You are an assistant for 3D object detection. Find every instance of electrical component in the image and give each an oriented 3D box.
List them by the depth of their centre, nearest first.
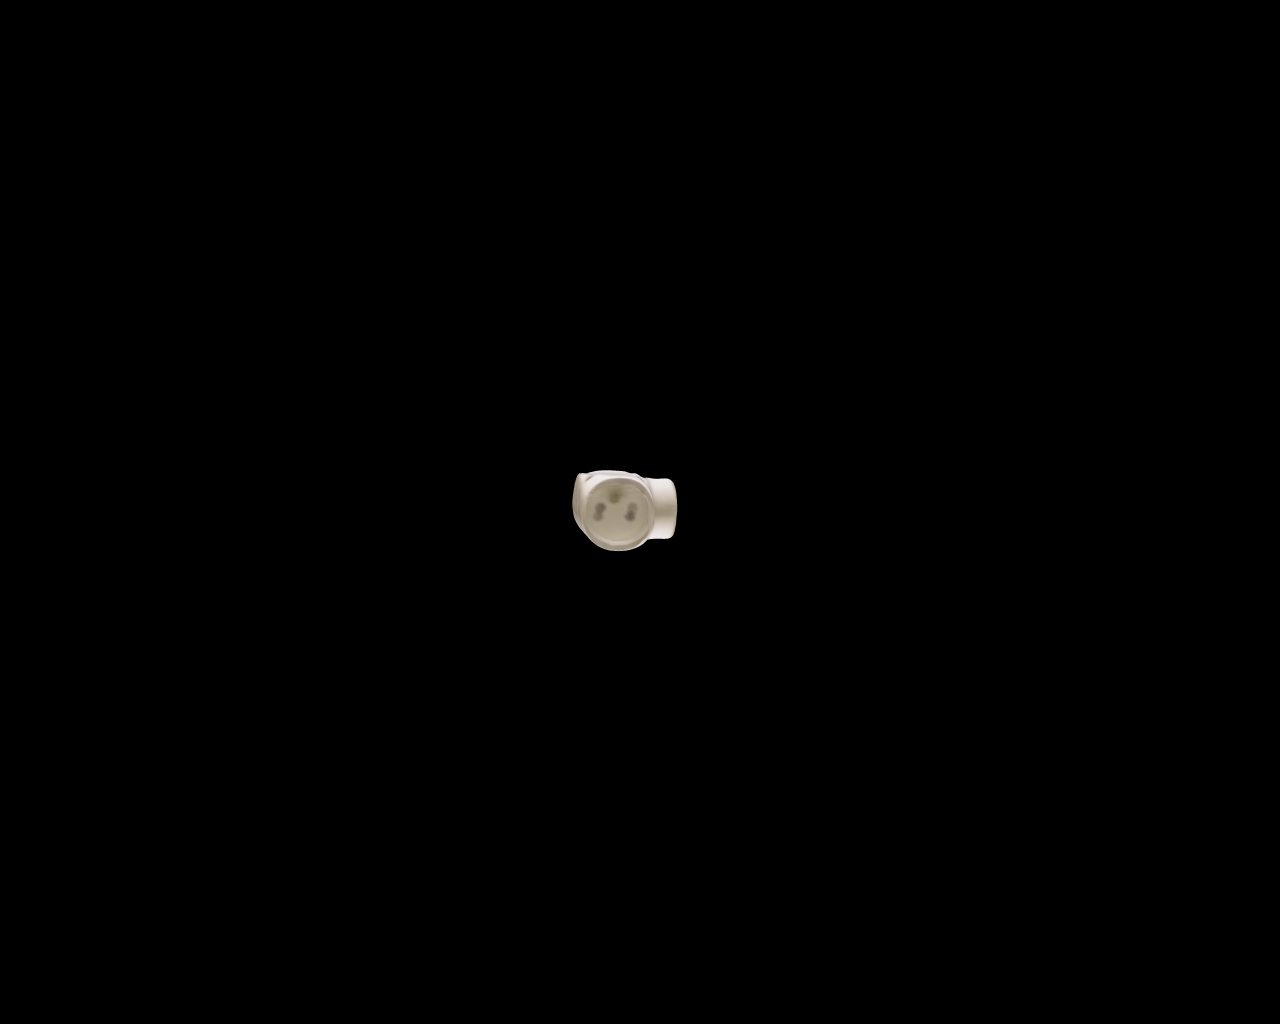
[{"bbox_3d":[0.001,-0.003,0.650,0.079,0.044,0.077,-1,5,-7],"label":"electrical component"}]
